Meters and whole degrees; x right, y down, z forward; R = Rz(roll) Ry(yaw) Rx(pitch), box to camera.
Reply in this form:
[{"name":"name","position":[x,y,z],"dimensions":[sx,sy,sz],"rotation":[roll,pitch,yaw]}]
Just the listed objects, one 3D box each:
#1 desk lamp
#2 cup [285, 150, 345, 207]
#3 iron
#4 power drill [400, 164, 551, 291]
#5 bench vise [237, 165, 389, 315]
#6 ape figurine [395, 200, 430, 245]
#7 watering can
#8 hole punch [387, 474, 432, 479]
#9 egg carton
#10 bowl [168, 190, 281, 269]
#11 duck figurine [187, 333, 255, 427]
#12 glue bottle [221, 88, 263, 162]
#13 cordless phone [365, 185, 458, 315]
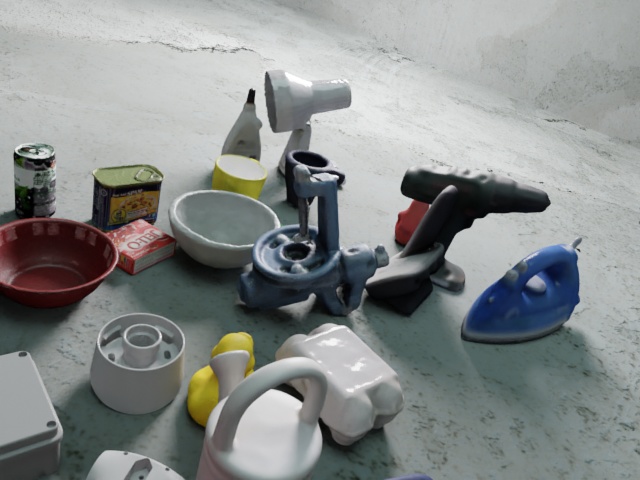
[{"name":"desk lamp","position":[-0.028,-0.234,1.170],"dimensions":[0.204,0.213,0.117],"rotation":[4,32,-21]},{"name":"cup","position":[-0.016,-0.107,1.081],"dimensions":[0.117,0.095,0.092],"rotation":[18,29,3]},{"name":"iron","position":[0.328,0.071,0.906],"dimensions":[0.259,0.141,0.118],"rotation":[-12,40,-40]},{"name":"power drill","position":[0.232,-0.025,0.953],"dimensions":[0.229,0.208,0.076],"rotation":[22,30,10]},{"name":"bench vise","position":[0.000,-0.004,0.786],"dimensions":[0.208,0.220,0.121],"rotation":[-11,39,-39]},{"name":"ape figurine","position":[0.179,-0.038,1.066],"dimensions":[0.076,0.092,0.077],"rotation":[-14,42,-42]},{"name":"watering can","position":[-0.054,0.170,0.490],"dimensions":[0.172,0.194,0.101],"rotation":[33,34,27]},{"name":"hole punch","position":[0.068,0.268,0.489],"dimensions":[0.109,0.091,0.100],"rotation":[-2,34,-29]},{"name":"egg carton","position":[0.020,0.163,0.667],"dimensions":[0.107,0.069,0.150],"rotation":[-13,41,-41]},{"name":"bowl","position":[-0.147,-0.006,0.863],"dimensions":[0.167,0.075,0.167],"rotation":[13,30,-7]},{"name":"duck figurine","position":[-0.100,0.144,0.621],"dimensions":[0.077,0.086,0.104],"rotation":[19,30,5]},{"name":"glue bottle","position":[-0.145,-0.211,1.113],"dimensions":[0.078,0.173,0.037],"rotation":[-1,34,-28]},{"name":"cordless phone","position":[0.148,0.006,0.880],"dimensions":[0.094,0.185,0.148],"rotation":[26,31,17]}]
